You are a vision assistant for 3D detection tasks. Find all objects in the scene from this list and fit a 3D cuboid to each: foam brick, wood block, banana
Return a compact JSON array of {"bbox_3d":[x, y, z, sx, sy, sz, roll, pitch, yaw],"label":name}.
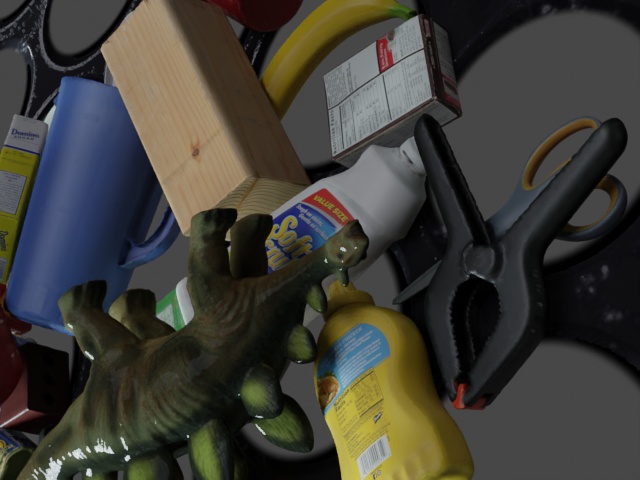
[{"bbox_3d":[-0.290,0.152,1.086,0.051,0.052,0.078,-33,52,31],"label":"foam brick"},{"bbox_3d":[-0.103,-0.110,0.944,0.091,0.090,0.206,-39,65,28],"label":"wood block"},{"bbox_3d":[-0.003,-0.167,0.952,0.198,0.037,0.069,-37,48,29],"label":"banana"}]

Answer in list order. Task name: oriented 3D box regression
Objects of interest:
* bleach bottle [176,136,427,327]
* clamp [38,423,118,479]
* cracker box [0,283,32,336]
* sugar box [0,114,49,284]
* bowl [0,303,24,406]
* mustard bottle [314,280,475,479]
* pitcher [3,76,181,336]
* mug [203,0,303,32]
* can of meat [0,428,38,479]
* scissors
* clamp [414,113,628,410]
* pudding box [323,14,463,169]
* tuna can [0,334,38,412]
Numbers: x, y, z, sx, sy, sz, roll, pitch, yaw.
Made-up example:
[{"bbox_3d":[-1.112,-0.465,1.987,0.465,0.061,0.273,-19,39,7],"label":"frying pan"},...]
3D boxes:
[{"bbox_3d":[-0.006,0.001,0.858,0.251,0.068,0.103,-42,48,21],"label":"bleach bottle"},{"bbox_3d":[-0.257,0.262,1.010,0.120,0.039,0.171,33,97,51],"label":"clamp"},{"bbox_3d":[-0.420,0.052,1.253,0.214,0.072,0.164,-24,56,36],"label":"cracker box"},{"bbox_3d":[-0.327,-0.046,1.131,0.176,0.048,0.093,-89,18,-51],"label":"sugar box"},{"bbox_3d":[-0.329,0.095,1.034,0.162,0.055,0.162,55,156,38],"label":"bowl"},{"bbox_3d":[0.040,0.106,0.762,0.096,0.058,0.192,-49,43,32],"label":"mustard bottle"},{"bbox_3d":[-0.216,-0.028,1.048,0.149,0.144,0.243,7,80,69],"label":"pitcher"},{"bbox_3d":[-0.057,-0.255,1.023,0.117,0.093,0.082,-33,45,-18],"label":"mug"},{"bbox_3d":[-0.325,0.241,1.078,0.084,0.057,0.102,21,88,46],"label":"can of meat"},{"bbox_3d":[0.135,0.002,0.746,0.202,0.016,0.096,-50,44,17],"label":"scissors"},{"bbox_3d":[0.111,0.009,0.729,0.165,0.036,0.210,18,94,45],"label":"clamp"},{"bbox_3d":[0.056,-0.118,0.867,0.114,0.039,0.090,-29,54,36],"label":"pudding box"},{"bbox_3d":[-0.340,0.144,1.155,0.086,0.033,0.086,-21,58,38],"label":"tuna can"}]
